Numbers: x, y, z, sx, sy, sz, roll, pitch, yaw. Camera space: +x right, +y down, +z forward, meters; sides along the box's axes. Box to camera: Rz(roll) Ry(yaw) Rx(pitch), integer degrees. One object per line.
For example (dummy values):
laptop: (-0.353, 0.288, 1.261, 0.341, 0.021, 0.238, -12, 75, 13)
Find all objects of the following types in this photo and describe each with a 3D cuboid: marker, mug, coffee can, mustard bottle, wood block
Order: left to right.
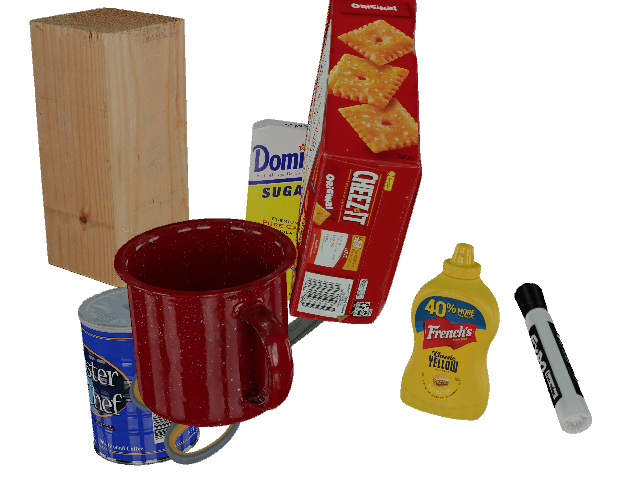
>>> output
wood block: (-0.170, -0.079, 0.878, 0.091, 0.206, 0.090, 16, 25, 31)
coffee can: (-0.169, 0.125, 1.007, 0.103, 0.140, 0.103, -2, 19, 0)
mug: (-0.050, 0.047, 0.550, 0.093, 0.081, 0.117, -19, 29, -34)
mustard bottle: (0.147, 0.097, 1.176, 0.096, 0.192, 0.058, 12, 15, 21)
marker: (0.145, 0.070, 0.674, 0.020, 0.020, 0.121, 0, 39, -7)

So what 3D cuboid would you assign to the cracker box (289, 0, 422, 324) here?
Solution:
cracker box: (0.027, -0.071, 0.781, 0.072, 0.213, 0.164, 8, -44, -4)

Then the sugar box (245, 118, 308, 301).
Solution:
sugar box: (-0.027, -0.029, 1.075, 0.093, 0.176, 0.048, 9, 17, 18)

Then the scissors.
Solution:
scissors: (-0.064, 0.083, 0.811, 0.096, 0.201, 0.016, 27, -36, 16)
